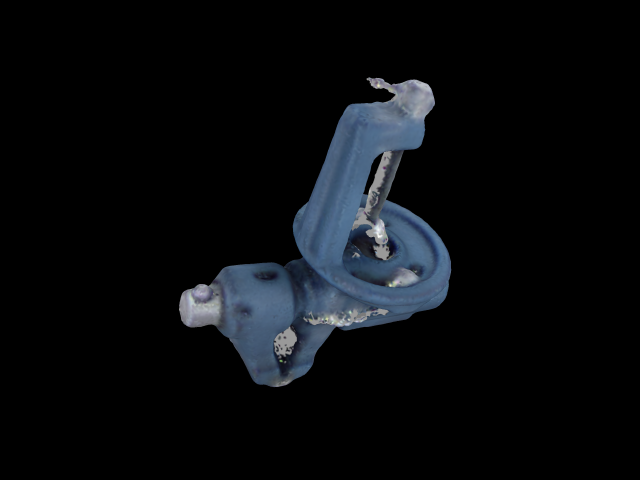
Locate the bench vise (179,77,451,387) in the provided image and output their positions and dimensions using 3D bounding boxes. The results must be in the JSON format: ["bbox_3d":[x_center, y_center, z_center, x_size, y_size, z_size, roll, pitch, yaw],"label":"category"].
[{"bbox_3d":[0.011,0.008,0.394,0.208,0.220,0.121,-32,53,-28],"label":"bench vise"}]
